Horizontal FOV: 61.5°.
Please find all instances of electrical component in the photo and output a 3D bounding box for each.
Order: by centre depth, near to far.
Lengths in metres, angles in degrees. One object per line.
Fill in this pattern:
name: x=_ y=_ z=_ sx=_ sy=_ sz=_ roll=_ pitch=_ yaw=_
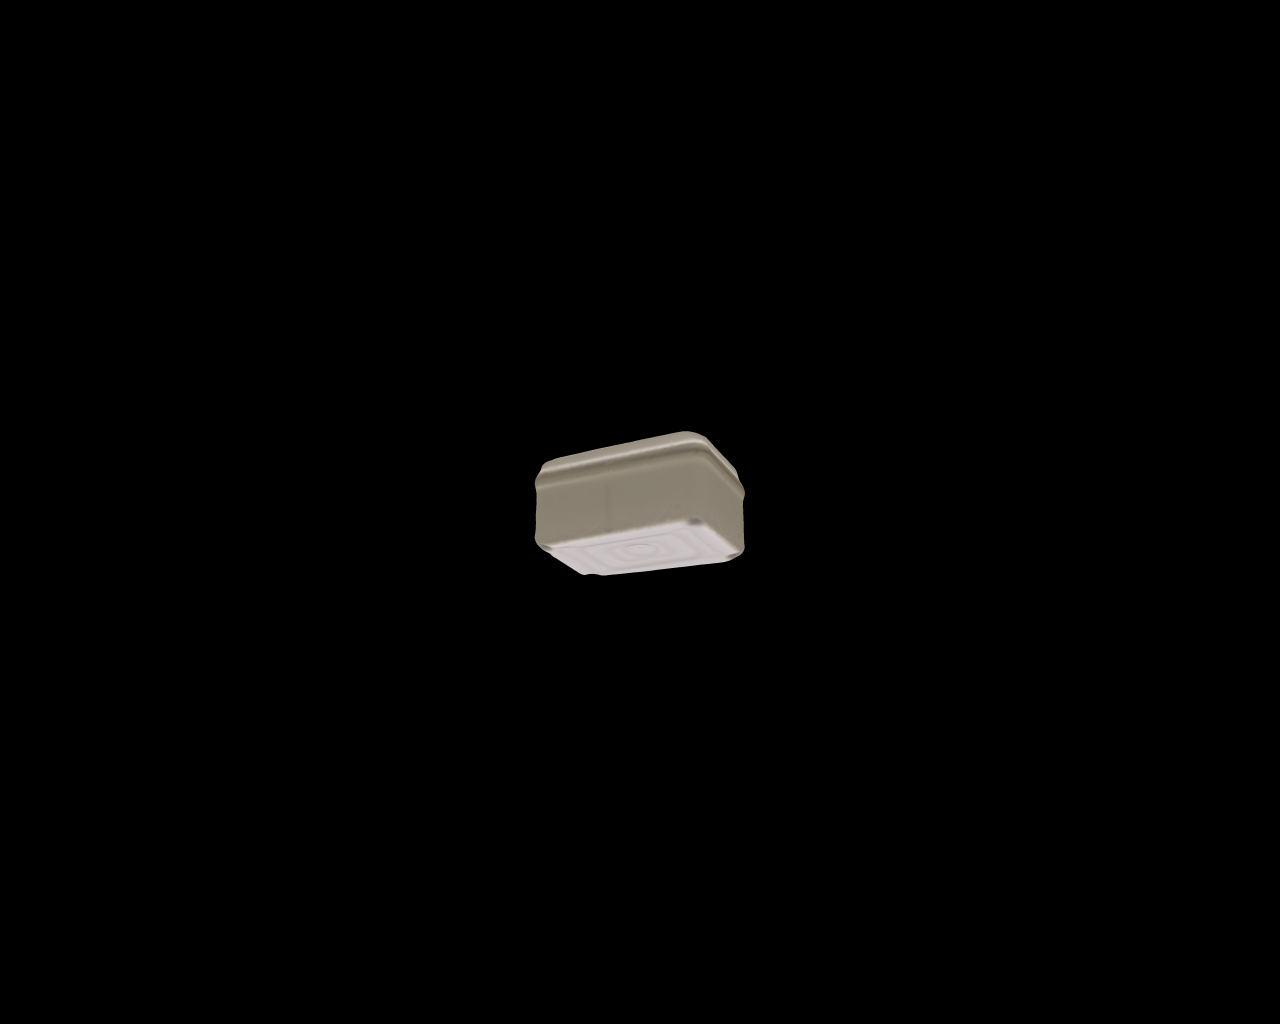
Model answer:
electrical component: x=0.001 y=-0.003 z=0.650 sx=0.113 sy=0.057 sz=0.078 roll=-9 pitch=-23 yaw=22
